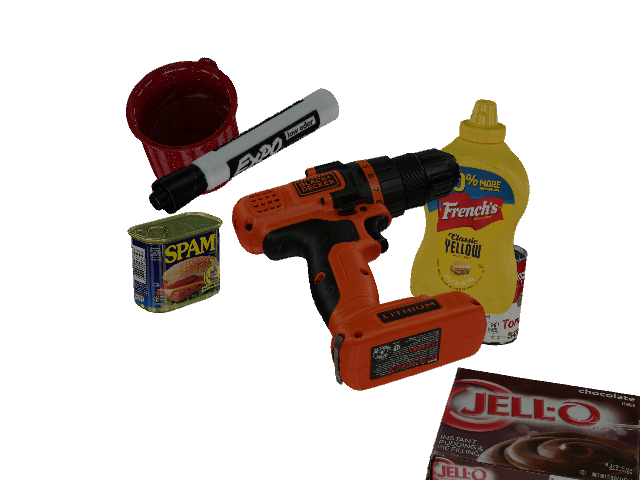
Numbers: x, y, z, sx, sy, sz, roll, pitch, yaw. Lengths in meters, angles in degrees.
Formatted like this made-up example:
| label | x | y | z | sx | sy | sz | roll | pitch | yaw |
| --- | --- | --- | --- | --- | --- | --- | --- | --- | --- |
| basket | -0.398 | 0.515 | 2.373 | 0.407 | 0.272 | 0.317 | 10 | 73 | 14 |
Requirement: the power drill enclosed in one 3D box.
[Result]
| label | x | y | z | sx | sy | sz | roll | pitch | yaw |
| --- | --- | --- | --- | --- | --- | --- | --- | --- | --- |
| power drill | 0.046 | 0.011 | 0.775 | 0.184 | 0.057 | 0.188 | -17 | 44 | -12 |

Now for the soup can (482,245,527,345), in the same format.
| label | x | y | z | sx | sy | sz | roll | pitch | yaw |
| --- | --- | --- | --- | --- | --- | --- | --- | --- | --- |
| soup can | 0.194 | 0.059 | 1.204 | 0.068 | 0.102 | 0.068 | 2 | 19 | -1 |

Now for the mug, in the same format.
| label | x | y | z | sx | sy | sz | roll | pitch | yaw |
| --- | --- | --- | --- | --- | --- | --- | --- | --- | --- |
| mug | -0.109 | -0.102 | 0.917 | 0.093 | 0.117 | 0.081 | 7 | -29 | 9 |

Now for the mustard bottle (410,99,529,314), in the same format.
| label | x | y | z | sx | sy | sz | roll | pitch | yaw |
| --- | --- | --- | --- | --- | --- | --- | --- | --- | --- |
| mustard bottle | 0.139 | -0.032 | 0.968 | 0.096 | 0.192 | 0.058 | 11 | 20 | 18 |

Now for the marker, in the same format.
| label | x | y | z | sx | sy | sz | roll | pitch | yaw |
| --- | --- | --- | --- | --- | --- | --- | --- | --- | --- |
| marker | -0.039 | -0.047 | 0.555 | 0.120 | 0.020 | 0.020 | -33 | 19 | -31 |

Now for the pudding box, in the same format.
| label | x | y | z | sx | sy | sz | roll | pitch | yaw |
| --- | --- | --- | --- | --- | --- | --- | --- | --- | --- |
| pudding box | 0.124 | 0.118 | 0.611 | 0.113 | 0.039 | 0.090 | 9 | 28 | 13 |

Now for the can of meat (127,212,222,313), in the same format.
| label | x | y | z | sx | sy | sz | roll | pitch | yaw |
| --- | --- | --- | --- | --- | --- | --- | --- | --- | --- |
| can of meat | -0.154 | 0.023 | 1.146 | 0.058 | 0.084 | 0.101 | 18 | 25 | 41 |
